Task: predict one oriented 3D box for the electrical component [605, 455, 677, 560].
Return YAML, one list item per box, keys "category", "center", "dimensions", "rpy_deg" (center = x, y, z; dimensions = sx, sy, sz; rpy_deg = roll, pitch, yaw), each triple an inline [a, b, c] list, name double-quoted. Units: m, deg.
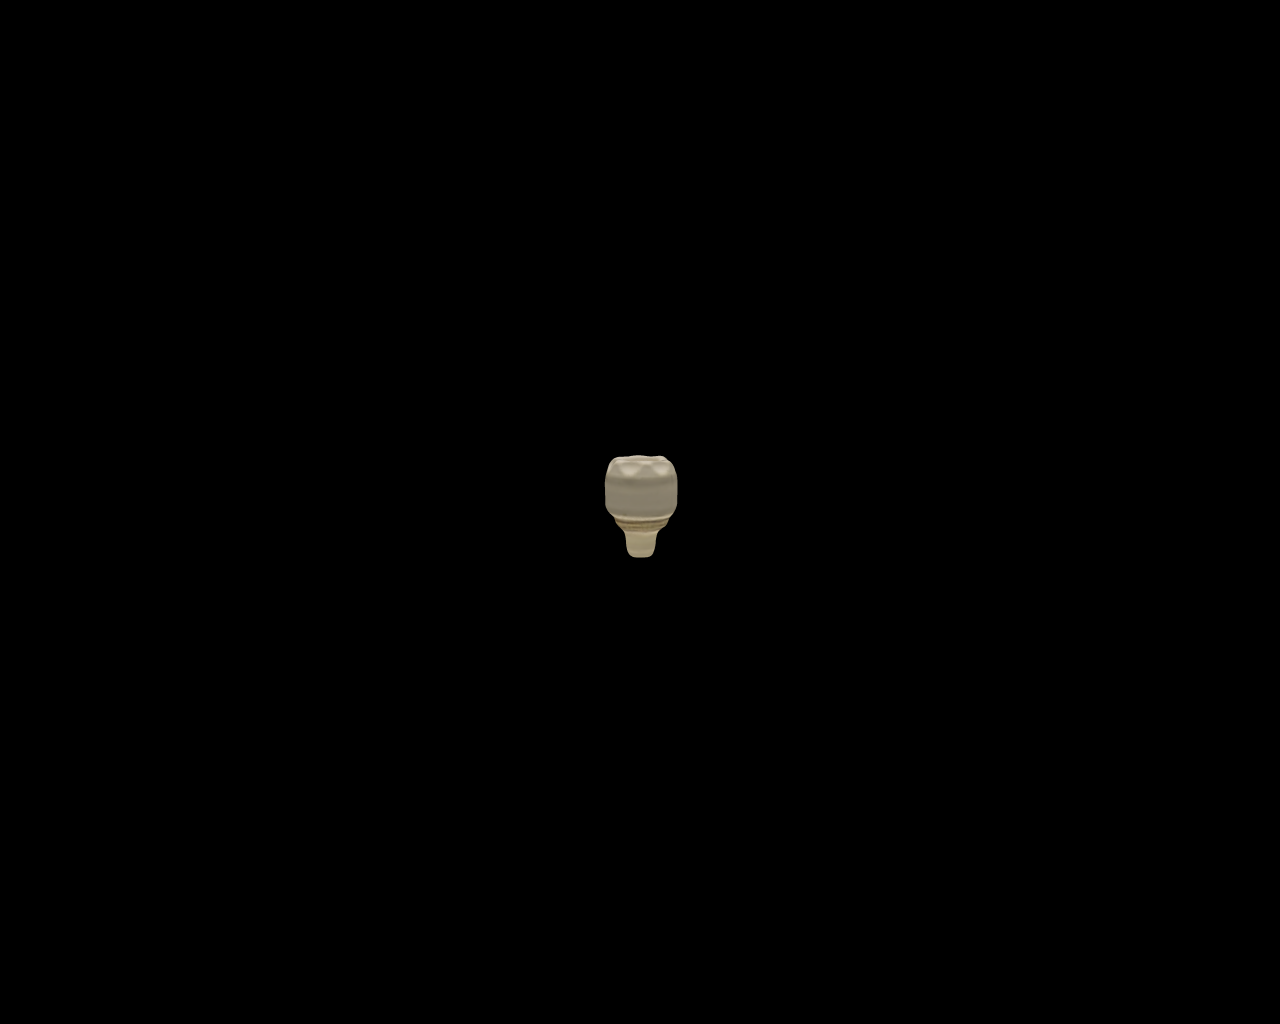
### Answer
- category: "electrical component"
  center: [0.001, -0.003, 0.650]
  dimensions: [0.043, 0.062, 0.043]
  rpy_deg: [0, 9, 0]
